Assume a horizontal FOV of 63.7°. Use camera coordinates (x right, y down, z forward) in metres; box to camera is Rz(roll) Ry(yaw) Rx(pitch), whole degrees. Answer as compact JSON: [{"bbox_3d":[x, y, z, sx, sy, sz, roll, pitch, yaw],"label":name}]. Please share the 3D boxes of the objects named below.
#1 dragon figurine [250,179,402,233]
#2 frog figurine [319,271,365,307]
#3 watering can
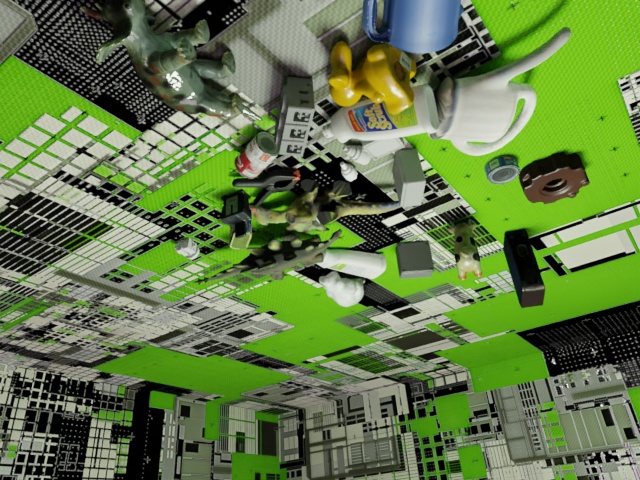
[{"bbox_3d":[0.004,-0.073,1.445,0.410,0.124,0.240,4,166,-11],"label":"dragon figurine"},{"bbox_3d":[0.074,0.174,1.828,0.137,0.124,0.159,-5,168,40],"label":"frog figurine"},{"bbox_3d":[0.347,-0.298,1.067,0.224,0.106,0.339,1,146,-7],"label":"watering can"}]
